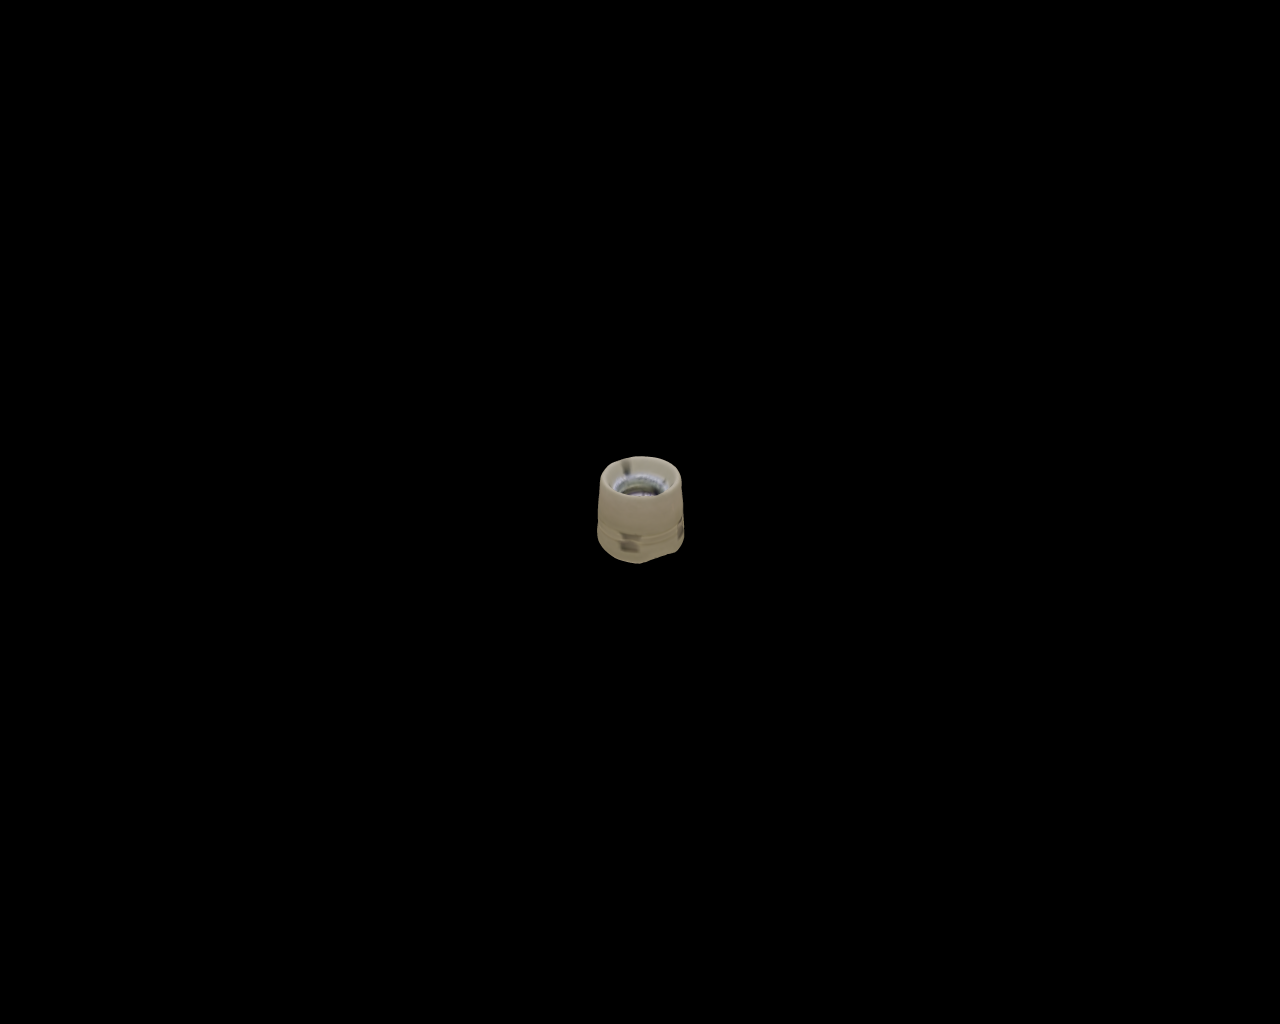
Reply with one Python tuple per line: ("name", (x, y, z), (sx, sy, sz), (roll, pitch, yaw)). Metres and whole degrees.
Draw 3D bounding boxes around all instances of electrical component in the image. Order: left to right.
("electrical component", (0.001, -0.003, 0.650), (0.055, 0.047, 0.055), (0, 35, 0))
